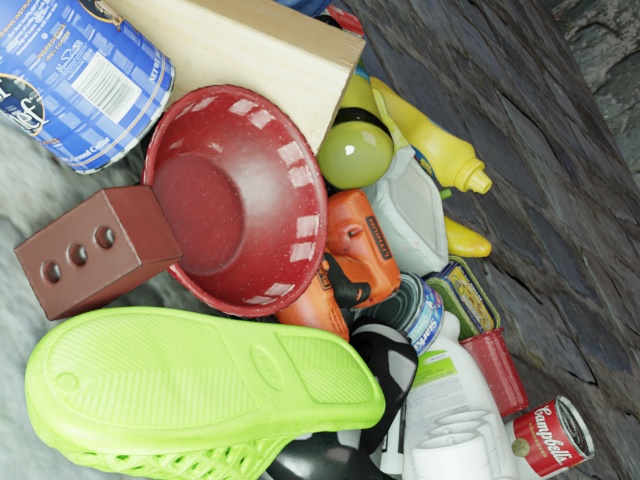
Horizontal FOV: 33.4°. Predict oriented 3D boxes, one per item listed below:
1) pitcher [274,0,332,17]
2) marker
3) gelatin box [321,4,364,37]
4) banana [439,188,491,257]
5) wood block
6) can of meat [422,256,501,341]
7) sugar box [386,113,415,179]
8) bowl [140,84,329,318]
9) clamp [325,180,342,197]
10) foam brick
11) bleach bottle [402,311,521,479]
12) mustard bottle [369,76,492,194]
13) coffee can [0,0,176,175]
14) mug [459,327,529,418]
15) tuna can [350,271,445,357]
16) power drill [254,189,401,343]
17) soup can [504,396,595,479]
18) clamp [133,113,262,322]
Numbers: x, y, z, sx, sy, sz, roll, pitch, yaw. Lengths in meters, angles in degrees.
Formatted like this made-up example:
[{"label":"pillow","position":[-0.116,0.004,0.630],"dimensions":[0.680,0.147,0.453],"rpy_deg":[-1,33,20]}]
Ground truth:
[{"label":"pitcher","position":[-0.082,-0.330,1.095],"dimensions":[0.243,0.145,0.149],"rpy_deg":[57,15,15]},{"label":"marker","position":[0.065,0.136,0.906],"dimensions":[0.020,0.020,0.121],"rpy_deg":[29,61,-50]},{"label":"gelatin box","position":[-0.004,-0.224,1.192],"dimensions":[0.073,0.089,0.030],"rpy_deg":[1,60,-63]},{"label":"banana","position":[0.141,-0.024,1.245],"dimensions":[0.198,0.069,0.037],"rpy_deg":[-108,-178,-65]},{"label":"wood block","position":[-0.080,-0.142,0.811],"dimensions":[0.206,0.090,0.090],"rpy_deg":[23,28,1]},{"label":"can of meat","position":[0.144,0.077,1.157],"dimensions":[0.102,0.058,0.083],"rpy_deg":[57,24,-1]},{"label":"sugar box","position":[0.018,-0.138,1.114],"dimensions":[0.093,0.048,0.176],"rpy_deg":[1,47,-35]},{"label":"bowl","position":[-0.069,-0.023,0.743],"dimensions":[0.161,0.055,0.162],"rpy_deg":[12,72,-41]},{"label":"clamp","position":[-0.015,-0.033,0.999],"dimensions":[0.171,0.039,0.120],"rpy_deg":[30,50,-48]},{"label":"foam brick","position":[-0.134,0.008,0.651],"dimensions":[0.053,0.078,0.051],"rpy_deg":[62,22,8]},{"label":"bleach bottle","position":[0.113,0.144,0.948],"dimensions":[0.251,0.103,0.068],"rpy_deg":[-96,162,-46]},{"label":"mustard bottle","position":[0.122,-0.115,1.253],"dimensions":[0.192,0.058,0.096],"rpy_deg":[38,-3,22]},{"label":"coffee can","position":[-0.179,-0.124,0.694],"dimensions":[0.140,0.103,0.103],"rpy_deg":[41,28,-35]},{"label":"mug","position":[0.161,0.141,1.067],"dimensions":[0.117,0.093,0.081],"rpy_deg":[0,65,-60]},{"label":"tuna can","position":[0.069,0.071,0.974],"dimensions":[0.033,0.086,0.086],"rpy_deg":[40,29,-34]},{"label":"power drill","position":[-0.006,0.001,0.880],"dimensions":[0.187,0.057,0.184],"rpy_deg":[-14,83,-66]},{"label":"soup can","position":[0.212,0.208,1.068],"dimensions":[0.068,0.102,0.068],"rpy_deg":[44,27,-29]},{"label":"clamp","position":[-0.109,-0.042,0.818],"dimensions":[0.164,0.036,0.210],"rpy_deg":[36,35,-43]}]
